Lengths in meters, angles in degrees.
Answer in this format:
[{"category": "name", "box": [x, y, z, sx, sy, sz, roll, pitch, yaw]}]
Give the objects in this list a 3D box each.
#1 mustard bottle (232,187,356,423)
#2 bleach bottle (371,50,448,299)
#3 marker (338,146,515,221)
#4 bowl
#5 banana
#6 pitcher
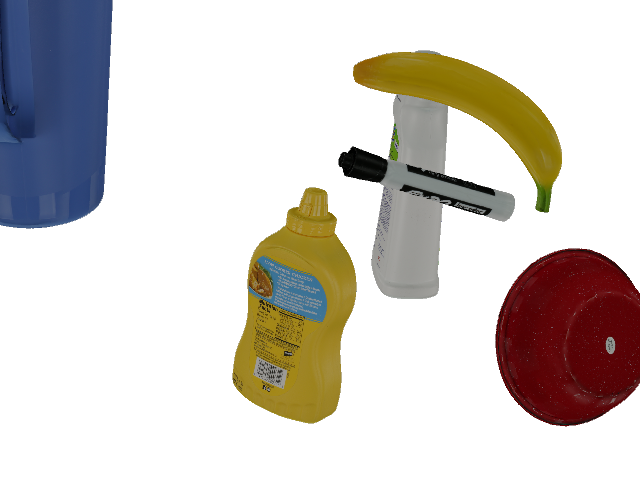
[{"category": "mustard bottle", "box": [-0.018, 0.049, 0.889, 0.096, 0.192, 0.058, 21, 22, 32]}, {"category": "bleach bottle", "box": [0.099, -0.071, 1.117, 0.068, 0.251, 0.102, 1, 26, -8]}, {"category": "marker", "box": [0.067, -0.035, 0.673, 0.121, 0.020, 0.020, 15, -5, -21]}, {"category": "bowl", "box": [0.237, 0.089, 0.940, 0.161, 0.162, 0.055, 0, 2, -22]}, {"category": "banana", "box": [0.122, -0.103, 0.854, 0.198, 0.069, 0.037, 35, 3, -2]}, {"category": "pitcher", "box": [-0.215, -0.131, 0.773, 0.145, 0.243, 0.148, 27, 34, 37]}]
